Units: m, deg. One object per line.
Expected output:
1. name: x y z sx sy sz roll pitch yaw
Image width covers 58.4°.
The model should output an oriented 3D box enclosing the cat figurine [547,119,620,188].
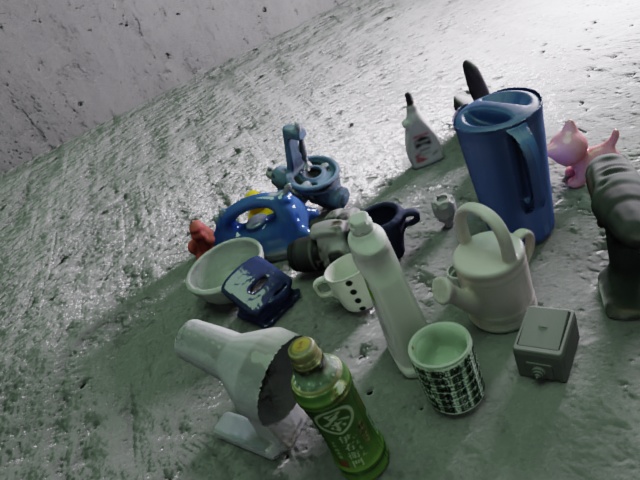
1. cat figurine: 0.458 -0.157 1.000 0.127 0.118 0.067 -11 35 21

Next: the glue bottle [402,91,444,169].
1. glue bottle: 0.211 -0.241 1.239 0.078 0.173 0.037 -23 32 4

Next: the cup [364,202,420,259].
1. cup: 0.131 -0.011 1.033 0.117 0.095 0.091 -13 34 19

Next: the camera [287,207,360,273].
1. camera: 0.010 0.004 1.089 0.136 0.101 0.143 -10 35 23

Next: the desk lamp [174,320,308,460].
1. desk lamp: -0.095 0.198 0.773 0.202 0.214 0.118 3 42 37

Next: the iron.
1. iron: -0.139 -0.035 1.208 0.257 0.142 0.118 -13 34 18

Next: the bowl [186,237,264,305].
1. bowl: -0.177 0.073 1.140 0.167 0.075 0.167 -18 33 12

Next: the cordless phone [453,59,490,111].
1. cordless phone: 0.340 -0.319 1.252 0.094 0.185 0.147 -25 32 0

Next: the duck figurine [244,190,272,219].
1. duck figurine: -0.138 -0.074 1.317 0.104 0.086 0.078 15 50 46

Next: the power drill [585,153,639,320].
1. power drill: 0.392 -0.002 0.735 0.075 0.209 0.229 -11 35 21

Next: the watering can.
1. watering can: 0.234 0.036 0.802 0.100 0.194 0.173 6 44 40

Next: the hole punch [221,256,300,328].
1. hole punch: -0.108 0.092 1.051 0.100 0.091 0.109 13 48 45

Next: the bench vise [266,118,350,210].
1. bench vise: -0.055 -0.156 1.253 0.206 0.220 0.121 -6 37 28

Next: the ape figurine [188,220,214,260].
1. ape figurine: -0.266 -0.004 1.297 0.077 0.092 0.076 2 41 36
